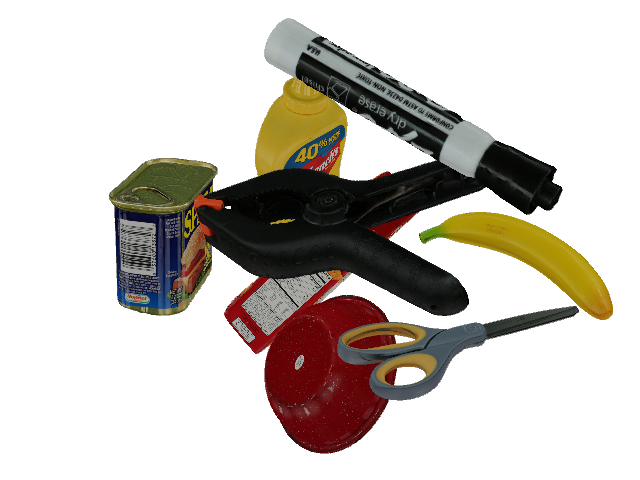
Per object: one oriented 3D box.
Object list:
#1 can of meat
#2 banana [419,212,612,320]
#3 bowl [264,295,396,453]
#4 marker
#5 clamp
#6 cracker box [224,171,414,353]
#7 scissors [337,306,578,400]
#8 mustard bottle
[{"bbox_3d":[-0.112,-0.004,0.772,0.057,0.084,0.102,7,23,9],"label":"can of meat"},{"bbox_3d":[0.195,0.015,1.017,0.198,0.069,0.037,23,-26,27],"label":"banana"},{"bbox_3d":[-0.004,0.124,1.046,0.162,0.162,0.055,0,-18,45],"label":"bowl"},{"bbox_3d":[0.032,-0.045,0.383,0.121,0.020,0.020,33,12,19],"label":"marker"},{"bbox_3d":[0.011,-0.003,0.586,0.171,0.039,0.120,-5,35,12],"label":"clamp"},{"bbox_3d":[0.001,0.023,1.260,0.214,0.072,0.164,-43,-3,30],"label":"cracker box"},{"bbox_3d":[0.115,0.085,0.826,0.201,0.016,0.096,-4,31,-4],"label":"scissors"},{"bbox_3d":[-0.018,-0.079,0.979,0.096,0.192,0.058,-31,55,-31],"label":"mustard bottle"}]
